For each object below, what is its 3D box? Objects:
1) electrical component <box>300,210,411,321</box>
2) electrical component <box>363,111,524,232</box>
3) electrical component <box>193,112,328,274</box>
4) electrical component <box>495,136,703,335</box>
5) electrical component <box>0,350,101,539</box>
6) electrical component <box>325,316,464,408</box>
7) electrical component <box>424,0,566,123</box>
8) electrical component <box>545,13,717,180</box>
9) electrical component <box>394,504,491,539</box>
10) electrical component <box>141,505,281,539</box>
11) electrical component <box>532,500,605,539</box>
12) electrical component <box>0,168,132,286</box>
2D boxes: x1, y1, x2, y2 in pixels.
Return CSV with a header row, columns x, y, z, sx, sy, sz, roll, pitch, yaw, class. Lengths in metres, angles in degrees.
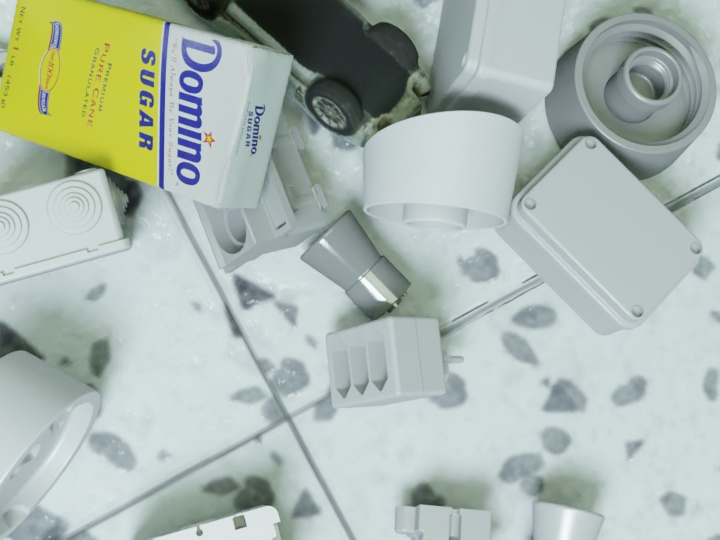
x,y,z,sx,sy,sz,roll,pitch,yaw,class
0.000,0.000,0.680,0.065,0.044,0.044,46,76,-3,electrical component
0.050,-0.058,0.670,0.099,0.099,0.064,7,83,-7,electrical component
-0.073,-0.070,0.667,0.063,0.079,0.121,-15,80,-41,electrical component
0.154,-0.022,0.699,0.113,0.057,0.078,45,76,2,electrical component
-0.202,0.095,0.596,0.060,0.108,0.108,34,75,5,electrical component
0.030,0.057,0.663,0.077,0.066,0.047,3,76,-38,electrical component
0.087,-0.151,0.689,0.056,0.109,0.108,12,77,-9,electrical component
0.185,-0.119,0.722,0.108,0.060,0.108,2,78,-9,electrical component
0.052,0.174,0.649,0.066,0.048,0.055,7,70,-7,electrical component
-0.088,0.171,0.622,0.089,0.055,0.050,-14,81,-11,electrical component
0.123,0.173,0.660,0.045,0.045,0.055,14,77,-6,electrical component
-0.183,-0.024,0.627,0.100,0.100,0.048,-16,94,-12,electrical component
